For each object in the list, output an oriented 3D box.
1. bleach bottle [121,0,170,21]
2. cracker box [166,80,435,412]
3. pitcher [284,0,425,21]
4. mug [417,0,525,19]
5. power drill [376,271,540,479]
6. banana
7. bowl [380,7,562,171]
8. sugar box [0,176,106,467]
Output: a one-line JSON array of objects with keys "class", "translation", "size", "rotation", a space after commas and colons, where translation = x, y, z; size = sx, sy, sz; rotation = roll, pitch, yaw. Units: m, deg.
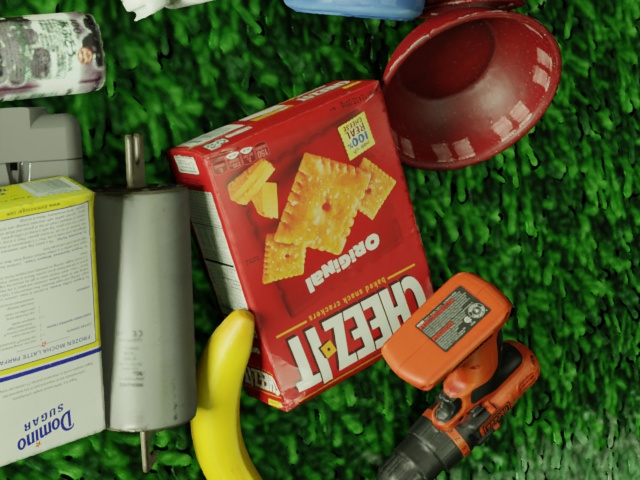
[{"class": "bleach bottle", "translation": [-0.165, -0.261, 0.686], "size": [0.068, 0.103, 0.251], "rotation": [-35, 111, -20]}, {"class": "cracker box", "translation": [-0.005, 0.001, 0.833], "size": [0.164, 0.072, 0.213], "rotation": [-26, 109, -27]}, {"class": "pitcher", "translation": [0.045, -0.287, 0.783], "size": [0.144, 0.149, 0.243], "rotation": [-1, 104, -27]}, {"class": "mug", "translation": [0.131, -0.230, 0.876], "size": [0.117, 0.093, 0.081], "rotation": [-5, 94, -5]}, {"class": "power drill", "translation": [0.104, 0.124, 0.882], "size": [0.184, 0.057, 0.187], "rotation": [-43, 148, -14]}, {"class": "banana", "translation": [-0.065, 0.142, 0.816], "size": [0.069, 0.037, 0.198], "rotation": [-14, 116, -3]}, {"class": "bowl", "translation": [0.113, -0.133, 0.874], "size": [0.162, 0.055, 0.162], "rotation": [-11, 138, -10]}, {"class": "sugar box", "translation": [-0.191, 0.053, 0.692], "size": [0.093, 0.048, 0.176], "rotation": [-14, 118, -38]}]
